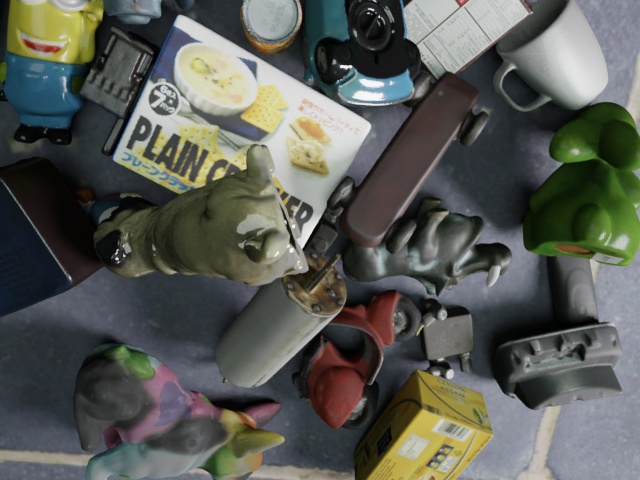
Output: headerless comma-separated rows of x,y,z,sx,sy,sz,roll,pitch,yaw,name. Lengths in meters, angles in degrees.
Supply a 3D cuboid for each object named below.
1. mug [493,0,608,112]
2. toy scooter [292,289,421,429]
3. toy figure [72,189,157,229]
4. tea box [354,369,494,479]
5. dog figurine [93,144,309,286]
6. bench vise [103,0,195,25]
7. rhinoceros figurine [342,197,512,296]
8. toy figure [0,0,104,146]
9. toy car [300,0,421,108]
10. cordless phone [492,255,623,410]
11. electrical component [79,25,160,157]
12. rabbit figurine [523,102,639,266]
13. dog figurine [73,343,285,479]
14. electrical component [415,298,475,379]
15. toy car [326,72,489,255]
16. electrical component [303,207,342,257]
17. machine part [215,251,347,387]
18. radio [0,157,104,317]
0.242,-0.179,0.560,0.107,0.081,0.109,38,95,-21,mug
0.022,0.128,0.629,0.135,0.075,0.183,25,99,-10,toy scooter
-0.239,-0.025,0.581,0.154,0.057,0.064,10,65,-5,toy figure
0.119,0.247,0.650,0.098,0.068,0.169,24,119,-10,tea box
-0.118,0.003,0.476,0.191,0.172,0.121,-20,100,0,dog figurine
-0.121,-0.311,0.485,0.241,0.129,0.223,-7,97,-23,bench vise
0.120,0.012,0.605,0.190,0.073,0.112,-1,104,-3,rhinoceros figurine
-0.266,-0.187,0.521,0.082,0.089,0.180,-7,121,-41,toy figure
0.023,-0.201,0.523,0.109,0.103,0.161,-13,93,-31,toy car
0.277,0.097,0.648,0.147,0.089,0.184,-11,93,2,cordless phone
-0.203,-0.148,0.541,0.048,0.075,0.119,30,105,-10,electrical component
0.281,-0.071,0.569,0.121,0.159,0.170,8,81,29,rabbit figurine
-0.153,0.202,0.624,0.219,0.108,0.191,-4,103,-7,dog figurine
0.149,0.121,0.650,0.078,0.045,0.102,-4,105,-2,electrical component
0.090,-0.080,0.546,0.089,0.053,0.202,33,81,7,toy car
-0.001,-0.002,0.597,0.021,0.063,0.094,34,99,-11,electrical component
-0.047,0.089,0.575,0.079,0.079,0.243,30,131,-11,machine part
-0.346,0.014,0.545,0.230,0.073,0.131,-20,105,17,radio
